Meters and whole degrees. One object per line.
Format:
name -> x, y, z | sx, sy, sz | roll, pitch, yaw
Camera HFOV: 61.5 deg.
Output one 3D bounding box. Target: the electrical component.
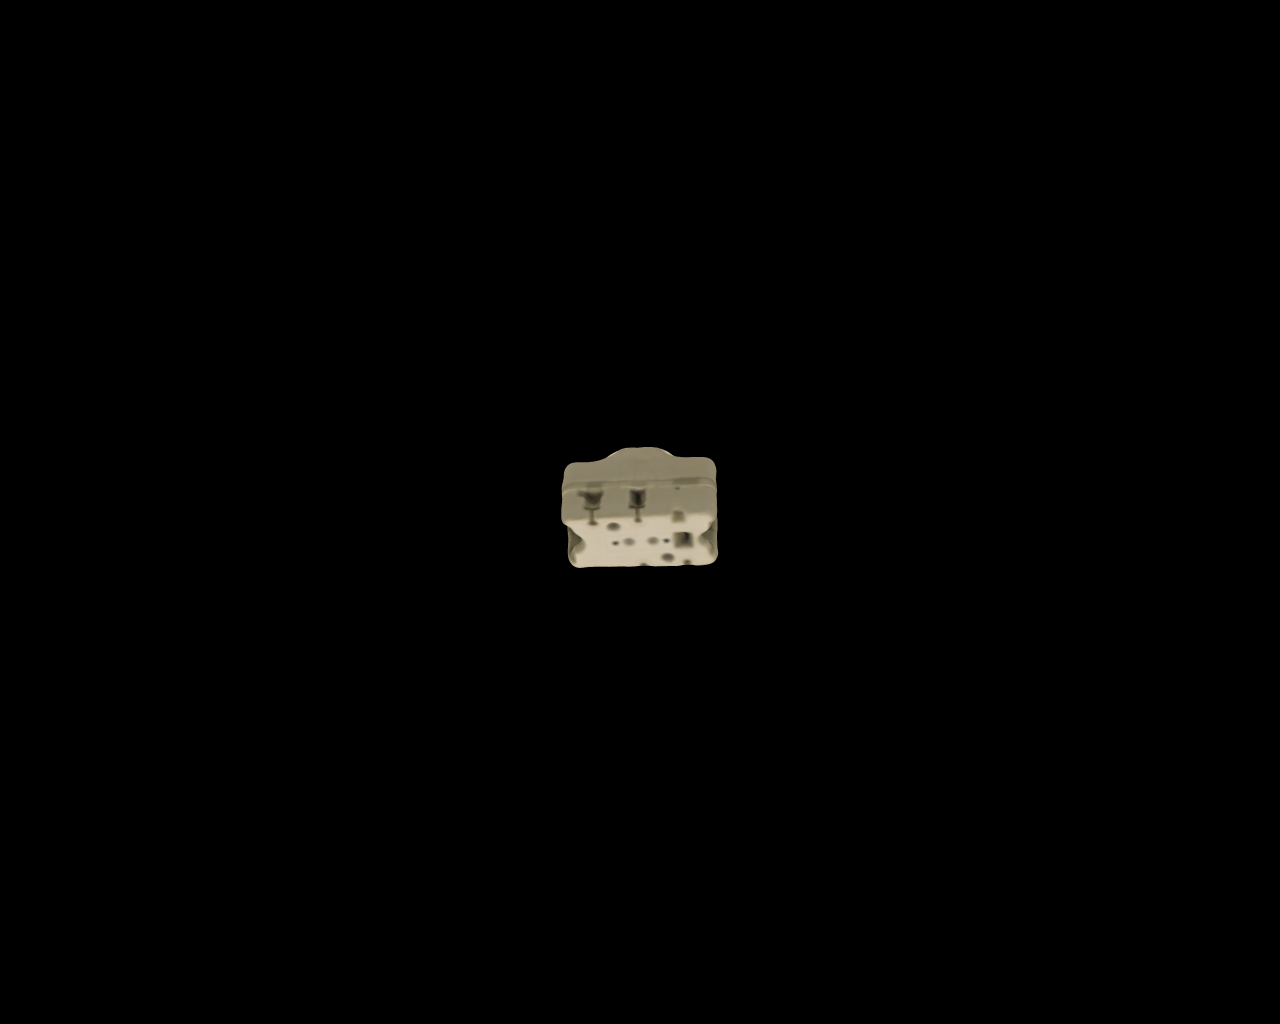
electrical component -> 0.001, -0.003, 0.650 | 0.089, 0.056, 0.050 | -2, -43, 2
